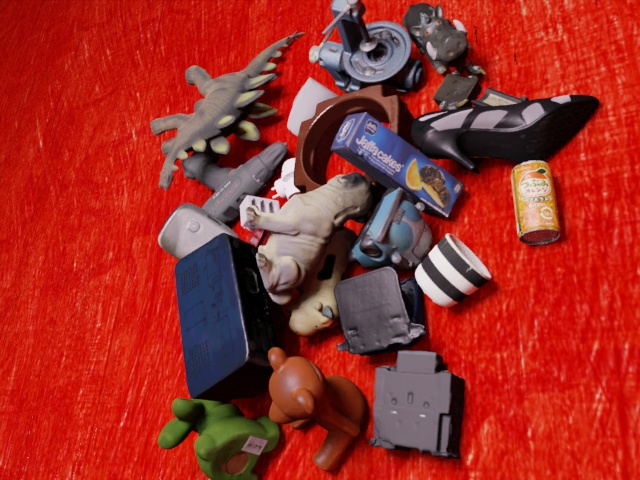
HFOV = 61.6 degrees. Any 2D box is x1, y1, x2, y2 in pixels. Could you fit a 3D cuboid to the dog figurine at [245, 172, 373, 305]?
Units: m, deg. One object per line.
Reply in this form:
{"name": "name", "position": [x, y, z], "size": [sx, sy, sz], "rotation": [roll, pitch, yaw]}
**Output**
{"name": "dog figurine", "position": [-0.002, -0.004, 0.811], "size": [0.191, 0.172, 0.121], "rotation": [-12, 18, -1]}

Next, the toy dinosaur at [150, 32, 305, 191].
{"name": "toy dinosaur", "position": [-0.187, -0.283, 1.100], "size": [0.199, 0.105, 0.471], "rotation": [14, 63, 23]}

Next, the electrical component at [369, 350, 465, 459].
{"name": "electrical component", "position": [0.132, 0.219, 0.728], "size": [0.115, 0.058, 0.134], "rotation": [-5, 67, 31]}

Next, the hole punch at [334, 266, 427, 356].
{"name": "hole punch", "position": [0.094, 0.108, 0.792], "size": [0.142, 0.092, 0.116], "rotation": [-18, 71, 27]}

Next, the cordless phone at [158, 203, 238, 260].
{"name": "cordless phone", "position": [-0.237, 0.037, 0.990], "size": [0.089, 0.146, 0.184], "rotation": [-32, 34, 35]}

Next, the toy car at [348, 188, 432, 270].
{"name": "toy car", "position": [0.111, 0.002, 0.805], "size": [0.103, 0.161, 0.109], "rotation": [29, 67, 1]}

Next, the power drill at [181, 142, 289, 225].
{"name": "power drill", "position": [-0.185, -0.143, 1.107], "size": [0.207, 0.086, 0.232], "rotation": [41, 95, 33]}

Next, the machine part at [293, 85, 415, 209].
{"name": "machine part", "position": [0.060, -0.151, 0.928], "size": [0.201, 0.087, 0.201], "rotation": [-8, 63, 31]}

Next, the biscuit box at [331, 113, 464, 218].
{"name": "biscuit box", "position": [0.115, -0.108, 0.792], "size": [0.059, 0.202, 0.063], "rotation": [-62, 23, -4]}

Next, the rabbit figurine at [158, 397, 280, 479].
{"name": "rabbit figurine", "position": [-0.175, 0.306, 0.856], "size": [0.170, 0.159, 0.121], "rotation": [26, 95, 54]}

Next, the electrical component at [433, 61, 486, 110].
{"name": "electrical component", "position": [0.229, -0.247, 0.881], "size": [0.078, 0.045, 0.102], "rotation": [38, 93, 38]}

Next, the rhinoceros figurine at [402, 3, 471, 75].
{"name": "rhinoceros figurine", "position": [0.197, -0.343, 0.895], "size": [0.073, 0.112, 0.190], "rotation": [-34, 38, 15]}

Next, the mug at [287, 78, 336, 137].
{"name": "mug", "position": [-0.021, -0.250, 1.035], "size": [0.110, 0.080, 0.107], "rotation": [43, 105, 38]}

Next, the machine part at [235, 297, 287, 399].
{"name": "machine part", "position": [-0.134, 0.167, 0.863], "size": [0.179, 0.056, 0.179], "rotation": [-15, 62, 30]}

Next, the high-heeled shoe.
{"name": "high-heeled shoe", "position": [0.262, -0.175, 0.787], "size": [0.249, 0.086, 0.145], "rotation": [-24, 45, -8]}

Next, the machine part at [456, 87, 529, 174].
{"name": "machine part", "position": [0.256, -0.172, 0.834], "size": [0.084, 0.039, 0.139], "rotation": [31, 87, 31]}

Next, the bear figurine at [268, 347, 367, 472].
{"name": "bear figurine", "position": [-0.018, 0.231, 0.736], "size": [0.132, 0.195, 0.120], "rotation": [-50, 54, 7]}

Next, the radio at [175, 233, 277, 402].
{"name": "radio", "position": [-0.143, 0.111, 0.806], "size": [0.131, 0.073, 0.230], "rotation": [-33, 55, 25]}

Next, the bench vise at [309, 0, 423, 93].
{"name": "bench vise", "position": [0.065, -0.338, 0.925], "size": [0.224, 0.240, 0.129], "rotation": [33, 86, 24]}

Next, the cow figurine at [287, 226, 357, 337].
{"name": "cow figurine", "position": [0.004, 0.065, 0.872], "size": [0.127, 0.085, 0.195], "rotation": [10, 72, 40]}
